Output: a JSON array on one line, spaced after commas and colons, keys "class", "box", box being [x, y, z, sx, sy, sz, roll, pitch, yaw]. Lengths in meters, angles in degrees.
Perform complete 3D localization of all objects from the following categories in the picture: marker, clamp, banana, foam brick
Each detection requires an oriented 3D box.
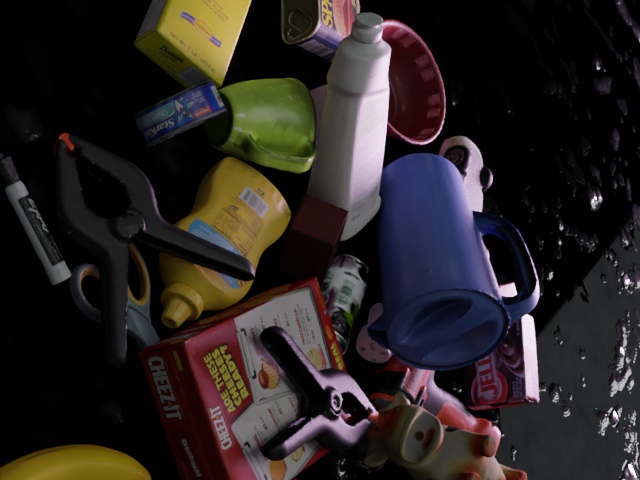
[{"class": "marker", "box": [-0.248, -0.019, 0.914, 0.020, 0.020, 0.121, -36, 105, -48]}, {"class": "clamp", "box": [-0.164, -0.008, 0.953, 0.164, 0.036, 0.210, -27, 83, -32]}, {"class": "banana", "box": [-0.219, 0.202, 0.862, 0.197, 0.037, 0.069, -18, 106, -49]}, {"class": "clamp", "box": [-0.003, 0.163, 0.993, 0.171, 0.039, 0.120, 34, 55, -42]}, {"class": "foam brick", "box": [-0.007, 0.001, 1.124, 0.051, 0.078, 0.053, 21, 54, 4]}]

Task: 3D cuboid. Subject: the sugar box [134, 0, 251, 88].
[{"class": "sugar box", "box": [-0.124, -0.245, 1.113, 0.093, 0.048, 0.176, 38, 52, -33]}]

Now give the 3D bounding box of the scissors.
[{"class": "scissors", "box": [-0.169, 0.094, 0.966, 0.096, 0.016, 0.202, -15, 88, -52]}]

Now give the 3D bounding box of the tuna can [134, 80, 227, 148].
[{"class": "tuna can", "box": [-0.135, -0.121, 1.027, 0.086, 0.086, 0.034, -33, 101, -49]}]

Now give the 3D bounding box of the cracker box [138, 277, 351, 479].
[{"class": "cracker box", "box": [-0.059, 0.144, 1.022, 0.213, 0.072, 0.164, -24, 97, -53]}]

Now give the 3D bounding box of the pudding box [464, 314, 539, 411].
[{"class": "pudding box", "box": [0.225, 0.153, 1.336, 0.039, 0.090, 0.113, 25, 59, -43]}]

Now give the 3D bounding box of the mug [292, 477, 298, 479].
[{"class": "mug", "box": [-0.049, 0.270, 0.992, 0.093, 0.082, 0.117, 49, 46, -25]}]

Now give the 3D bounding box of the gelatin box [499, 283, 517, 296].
[{"class": "gelatin box", "box": [0.195, 0.079, 1.341, 0.089, 0.073, 0.030, -11, 84, -49]}]

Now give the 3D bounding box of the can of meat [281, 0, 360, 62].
[{"class": "can of meat", "box": [0.002, -0.267, 1.255, 0.083, 0.058, 0.102, 18, 65, -47]}]

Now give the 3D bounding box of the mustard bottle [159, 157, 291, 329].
[{"class": "mustard bottle", "box": [-0.103, 0.011, 1.037, 0.096, 0.058, 0.191, 44, 47, -18]}]

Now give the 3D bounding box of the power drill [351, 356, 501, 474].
[{"class": "power drill", "box": [0.123, 0.221, 1.221, 0.187, 0.057, 0.184, 48, 54, -28]}]

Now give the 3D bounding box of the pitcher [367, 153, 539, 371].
[{"class": "pitcher", "box": [0.136, 0.014, 1.200, 0.149, 0.145, 0.243, 20, 40, -24]}]

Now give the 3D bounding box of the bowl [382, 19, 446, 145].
[{"class": "bowl", "box": [0.087, -0.189, 1.323, 0.161, 0.055, 0.162, 19, 63, -44]}]

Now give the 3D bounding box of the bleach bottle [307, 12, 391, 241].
[{"class": "bleach bottle", "box": [0.037, -0.124, 1.125, 0.102, 0.068, 0.251, -46, 153, -46]}]
